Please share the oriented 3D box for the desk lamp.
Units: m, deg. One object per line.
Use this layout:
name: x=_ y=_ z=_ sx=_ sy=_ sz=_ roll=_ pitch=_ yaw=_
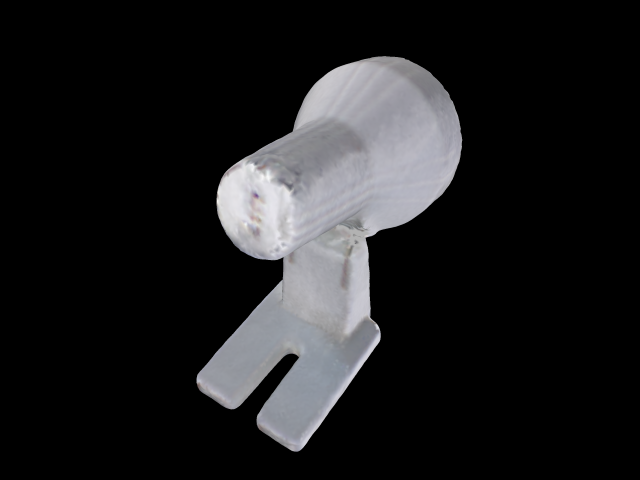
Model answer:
desk lamp: x=0.004 y=0.001 z=0.400 sx=0.117 sy=0.214 sz=0.203 roll=24 pitch=50 yaw=22
